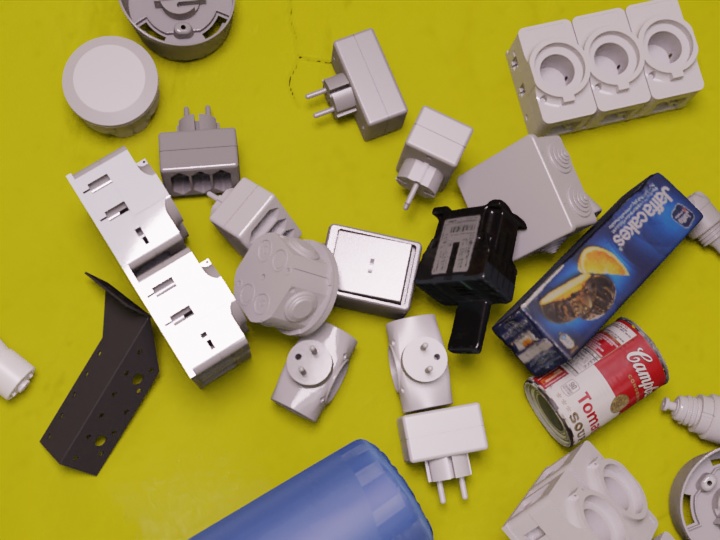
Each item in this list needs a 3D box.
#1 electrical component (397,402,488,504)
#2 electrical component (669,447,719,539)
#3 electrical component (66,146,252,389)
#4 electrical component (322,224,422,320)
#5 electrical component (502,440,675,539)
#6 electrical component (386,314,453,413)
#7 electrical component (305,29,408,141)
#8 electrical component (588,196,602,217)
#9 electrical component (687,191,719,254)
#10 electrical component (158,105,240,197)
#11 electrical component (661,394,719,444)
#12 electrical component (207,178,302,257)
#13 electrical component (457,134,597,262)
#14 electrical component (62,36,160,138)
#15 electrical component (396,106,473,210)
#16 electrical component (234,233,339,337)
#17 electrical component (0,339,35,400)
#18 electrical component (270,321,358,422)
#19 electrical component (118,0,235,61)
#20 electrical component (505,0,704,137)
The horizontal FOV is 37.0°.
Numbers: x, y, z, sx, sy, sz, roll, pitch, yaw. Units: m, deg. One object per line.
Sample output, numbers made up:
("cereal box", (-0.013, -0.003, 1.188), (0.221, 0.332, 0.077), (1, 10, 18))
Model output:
("electrical component", (0.071, 0.154, 0.896), (0.066, 0.047, 0.076), (-9, 81, -6))
("electrical component", (0.311, 0.195, 0.896), (0.099, 0.064, 0.099), (1, 79, -4))
("electrical component", (-0.157, -0.001, 0.880), (0.060, 0.105, 0.186), (-32, 83, -9))
("electrical component", (0.000, 0.000, 0.913), (0.096, 0.061, 0.061), (12, 79, -2))
("electrical component", (0.213, 0.238, 0.854), (0.186, 0.105, 0.060), (49, 123, 6))
("electrical component", (0.051, 0.076, 0.893), (0.044, 0.079, 0.077), (-10, 80, -6))
("electrical component", (-0.010, -0.157, 0.950), (0.076, 0.047, 0.083), (-21, 81, -8))
("electrical component", (0.177, -0.067, 0.950), (0.044, 0.044, 0.065), (-30, 78, -9))
("electrical component", (0.308, -0.038, 0.956), (0.035, 0.035, 0.061), (-38, 87, -10))
("electrical component", (-0.139, -0.109, 0.932), (0.066, 0.047, 0.076), (-5, 66, -5))
("electrical component", (0.298, 0.125, 0.921), (0.078, 0.040, 0.040), (16, 78, -1))
("electrical component", (-0.101, -0.045, 0.917), (0.077, 0.065, 0.047), (31, 77, 32))
("electrical component", (0.143, -0.059, 0.919), (0.048, 0.100, 0.099), (-13, 77, -47))
("electrical component", (-0.214, -0.157, 0.933), (0.080, 0.051, 0.080), (1, 79, -4))
("electrical component", (0.055, -0.087, 0.922), (0.047, 0.083, 0.075), (26, 79, 1))
("electrical component", (-0.060, 0.011, 0.871), (0.051, 0.080, 0.080), (17, 75, -43))
("electrical component", (-0.302, 0.076, 0.888), (0.065, 0.044, 0.044), (39, 79, -1))
("electrical component", (-0.039, 0.080, 0.886), (0.044, 0.079, 0.077), (26, 78, 10))
("electrical component", (-0.159, -0.236, 0.945), (0.099, 0.064, 0.099), (1, 79, -4))
("electrical component", (0.219, -0.180, 0.963), (0.150, 0.061, 0.089), (-13, 80, -6))
